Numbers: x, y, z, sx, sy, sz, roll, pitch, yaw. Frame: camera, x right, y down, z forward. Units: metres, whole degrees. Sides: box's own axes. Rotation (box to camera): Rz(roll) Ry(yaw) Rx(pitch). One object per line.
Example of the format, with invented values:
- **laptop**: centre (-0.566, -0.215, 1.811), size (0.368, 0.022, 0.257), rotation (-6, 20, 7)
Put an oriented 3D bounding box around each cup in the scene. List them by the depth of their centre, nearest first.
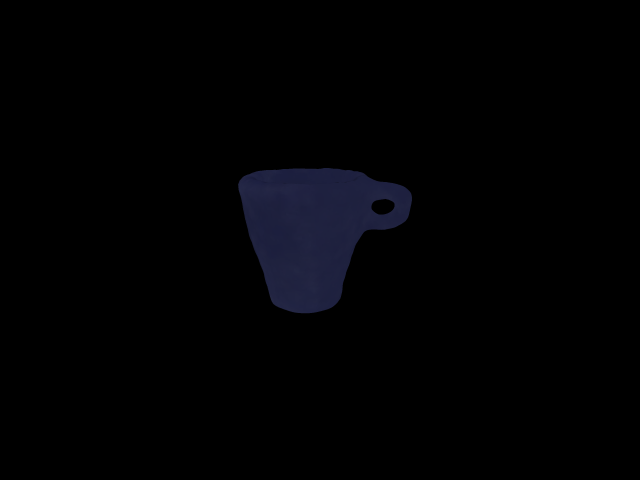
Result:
- **cup**: centre (0.004, 0.001, 0.400), size (0.117, 0.095, 0.092), rotation (3, 15, 10)
